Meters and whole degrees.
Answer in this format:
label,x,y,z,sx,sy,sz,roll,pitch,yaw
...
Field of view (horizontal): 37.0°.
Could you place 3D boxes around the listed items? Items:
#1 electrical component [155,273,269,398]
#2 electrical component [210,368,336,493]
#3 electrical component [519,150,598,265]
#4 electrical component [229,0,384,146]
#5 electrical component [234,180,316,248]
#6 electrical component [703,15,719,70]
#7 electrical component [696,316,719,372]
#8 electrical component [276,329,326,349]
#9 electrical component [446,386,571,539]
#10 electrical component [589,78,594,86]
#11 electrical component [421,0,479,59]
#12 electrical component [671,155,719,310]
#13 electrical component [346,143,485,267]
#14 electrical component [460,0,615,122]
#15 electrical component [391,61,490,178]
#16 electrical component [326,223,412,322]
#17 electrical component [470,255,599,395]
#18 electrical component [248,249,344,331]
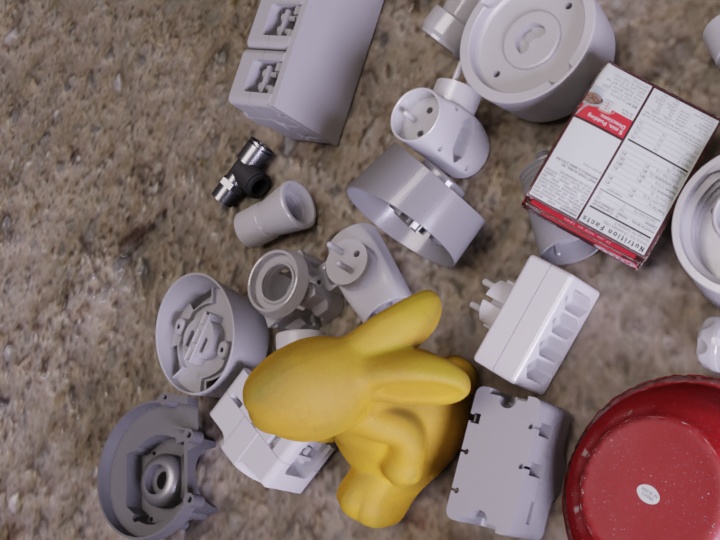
label,x,y,z,sx,sy,sz,roll,pitch,yaw
electrical component,-0.127,0.058,0.907,0.099,0.064,0.099,-13,67,33
electrical component,-0.072,0.130,0.850,0.055,0.050,0.089,-53,51,9
electrical component,0.139,-0.049,0.763,0.043,0.043,0.081,-25,61,27
electrical component,-0.046,-0.194,0.920,0.062,0.089,0.150,12,82,38
electrical component,-0.076,-0.045,0.922,0.065,0.044,0.044,-24,61,33
electrical component,0.255,-0.140,0.713,0.044,0.044,0.065,-30,54,25
electrical component,0.241,0.049,0.660,0.061,0.035,0.035,10,80,36
electrical component,-0.047,0.073,0.860,0.040,0.040,0.046,-12,73,33
electrical component,0.102,0.130,0.719,0.050,0.056,0.089,9,79,38
electrical component,0.172,-0.109,0.763,0.040,0.040,0.046,17,78,39
electrical component,0.082,-0.203,0.858,0.055,0.045,0.045,-52,52,11
electrical component,0.247,-0.026,0.665,0.108,0.060,0.108,-13,67,33
electrical component,0.042,-0.046,0.801,0.064,0.099,0.099,-49,52,5
electrical component,0.135,-0.161,0.794,0.108,0.060,0.108,-13,67,33
electrical component,0.068,-0.120,0.818,0.043,0.077,0.079,19,85,39
electrical component,0.000,0.000,0.825,0.043,0.079,0.077,-37,56,15
electrical component,0.110,0.031,0.754,0.076,0.047,0.083,31,93,39
electrical component,-0.054,0.016,0.873,0.078,0.057,0.058,-34,57,22
